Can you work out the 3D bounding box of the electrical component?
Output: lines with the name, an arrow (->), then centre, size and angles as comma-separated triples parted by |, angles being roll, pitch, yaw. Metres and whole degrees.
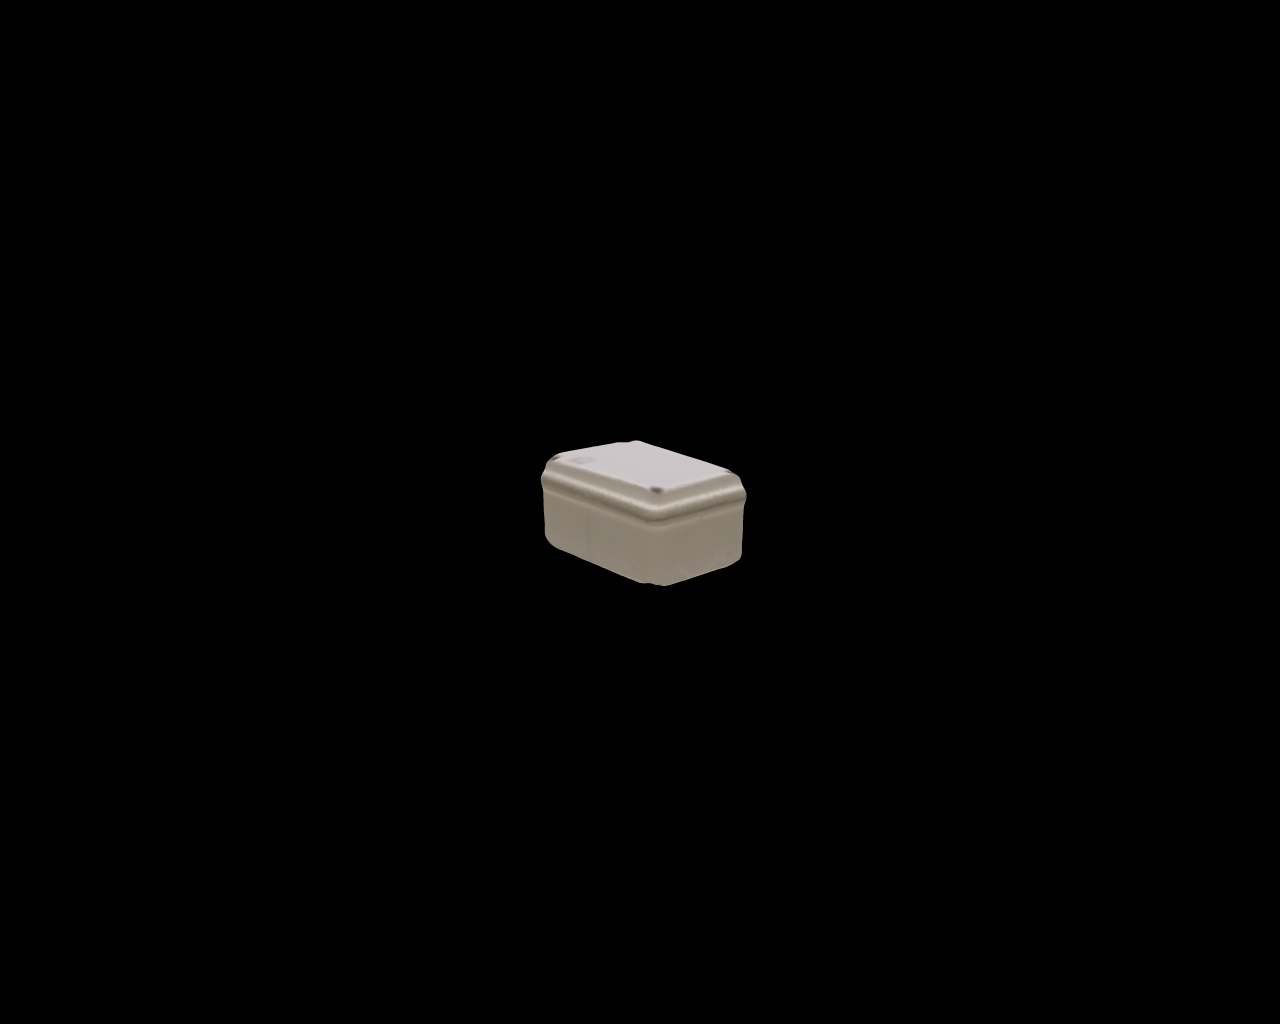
electrical component -> 0.001, -0.003, 0.650 | 0.078, 0.057, 0.113 | -14, 22, -38
